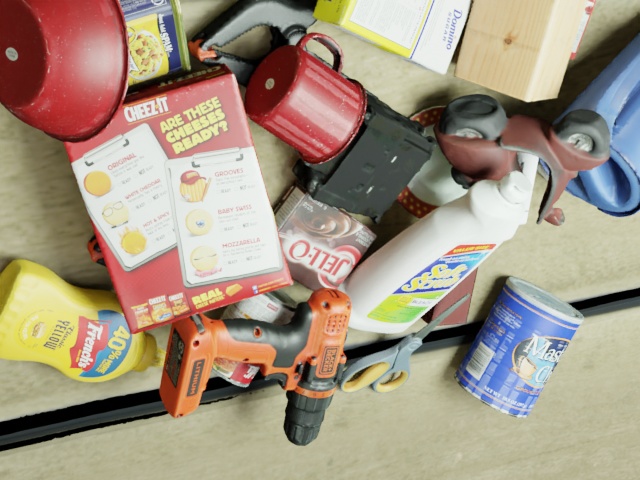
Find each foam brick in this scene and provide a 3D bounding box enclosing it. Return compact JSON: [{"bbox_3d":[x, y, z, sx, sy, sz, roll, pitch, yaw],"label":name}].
[{"bbox_3d":[0.144,0.054,1.239,0.051,0.053,0.078,-3,115,-26],"label":"foam brick"}]

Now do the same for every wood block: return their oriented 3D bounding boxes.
[{"bbox_3d":[0.218,-0.255,1.084,0.090,0.091,0.206,-17,126,-56],"label":"wood block"}]

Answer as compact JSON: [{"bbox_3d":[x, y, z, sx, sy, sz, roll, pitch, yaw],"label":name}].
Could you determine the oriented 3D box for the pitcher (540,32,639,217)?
[{"bbox_3d":[0.360,-0.157,1.171,0.145,0.149,0.242,48,70,-17],"label":"pitcher"}]

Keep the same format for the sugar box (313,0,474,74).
[{"bbox_3d":[0.076,-0.230,1.037,0.175,0.048,0.093,13,100,-52],"label":"sugar box"}]

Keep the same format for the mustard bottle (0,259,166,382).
[{"bbox_3d":[-0.236,0.092,1.060,0.191,0.058,0.096,24,103,-34],"label":"mustard bottle"}]

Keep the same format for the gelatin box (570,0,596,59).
[{"bbox_3d":[0.257,-0.249,1.163,0.073,0.030,0.089,8,110,-29],"label":"gelatin box"}]

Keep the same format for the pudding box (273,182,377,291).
[{"bbox_3d":[-0.007,0.001,1.144,0.113,0.039,0.090,32,98,-34],"label":"pudding box"}]

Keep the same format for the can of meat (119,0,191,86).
[{"bbox_3d":[-0.166,-0.183,0.944,0.084,0.057,0.102,-20,149,-12],"label":"can of meat"}]

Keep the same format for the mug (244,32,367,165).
[{"bbox_3d":[-0.013,-0.141,1.006,0.081,0.093,0.117,30,76,-36],"label":"mug"}]

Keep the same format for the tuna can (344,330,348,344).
[{"bbox_3d":[-0.010,0.115,1.180,0.086,0.034,0.086,-34,152,-21],"label":"tuna can"}]

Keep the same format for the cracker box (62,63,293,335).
[{"bbox_3d":[-0.132,-0.038,0.998,0.164,0.072,0.213,-17,111,-6],"label":"cracker box"}]

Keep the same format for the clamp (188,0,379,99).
[{"bbox_3d":[-0.025,-0.206,1.034,0.209,0.036,0.165,-6,116,-28],"label":"clamp"}]

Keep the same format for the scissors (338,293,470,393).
[{"bbox_3d":[0.111,0.127,1.237,0.202,0.016,0.096,-34,142,20],"label":"scissors"}]

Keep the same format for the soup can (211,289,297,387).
[{"bbox_3d":[-0.077,0.096,1.137,0.068,0.069,0.102,29,98,-35],"label":"soup can"}]

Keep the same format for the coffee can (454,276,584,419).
[{"bbox_3d":[0.241,0.130,1.296,0.102,0.103,0.140,19,104,-33],"label":"coffee can"}]

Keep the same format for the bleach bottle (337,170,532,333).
[{"bbox_3d":[0.123,0.009,1.126,0.102,0.068,0.251,11,140,-34],"label":"bleach bottle"}]

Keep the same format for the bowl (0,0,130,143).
[{"bbox_3d":[-0.230,-0.156,0.874,0.055,0.162,0.162,-19,125,-50],"label":"bowl"}]

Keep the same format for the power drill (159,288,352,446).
[{"bbox_3d":[-0.065,0.135,1.087,0.187,0.057,0.184,0,114,-29],"label":"power drill"}]

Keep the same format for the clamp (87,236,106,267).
[{"bbox_3d":[-0.144,-0.012,1.068,0.171,0.039,0.120,-3,108,-25],"label":"clamp"}]
